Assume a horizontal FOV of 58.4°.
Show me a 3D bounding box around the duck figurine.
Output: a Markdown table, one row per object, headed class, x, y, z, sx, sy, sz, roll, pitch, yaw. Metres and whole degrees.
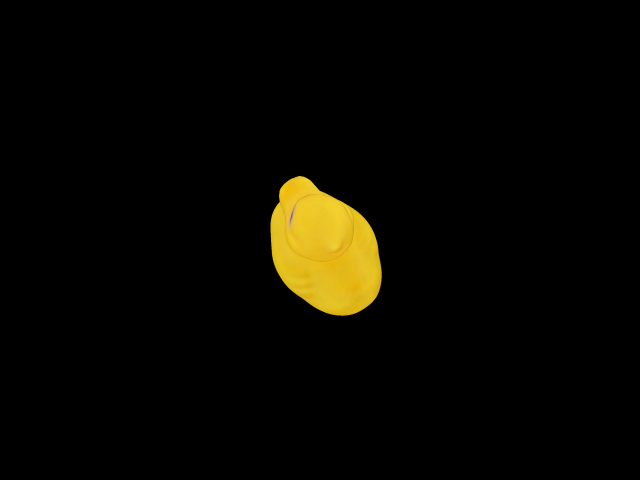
| class | x | y | z | sx | sy | sz | roll | pitch | yaw |
| --- | --- | --- | --- | --- | --- | --- | --- | --- | --- |
| duck figurine | 0.004 | 0.001 | 0.400 | 0.077 | 0.086 | 0.104 | -31 | 78 | -7 |
